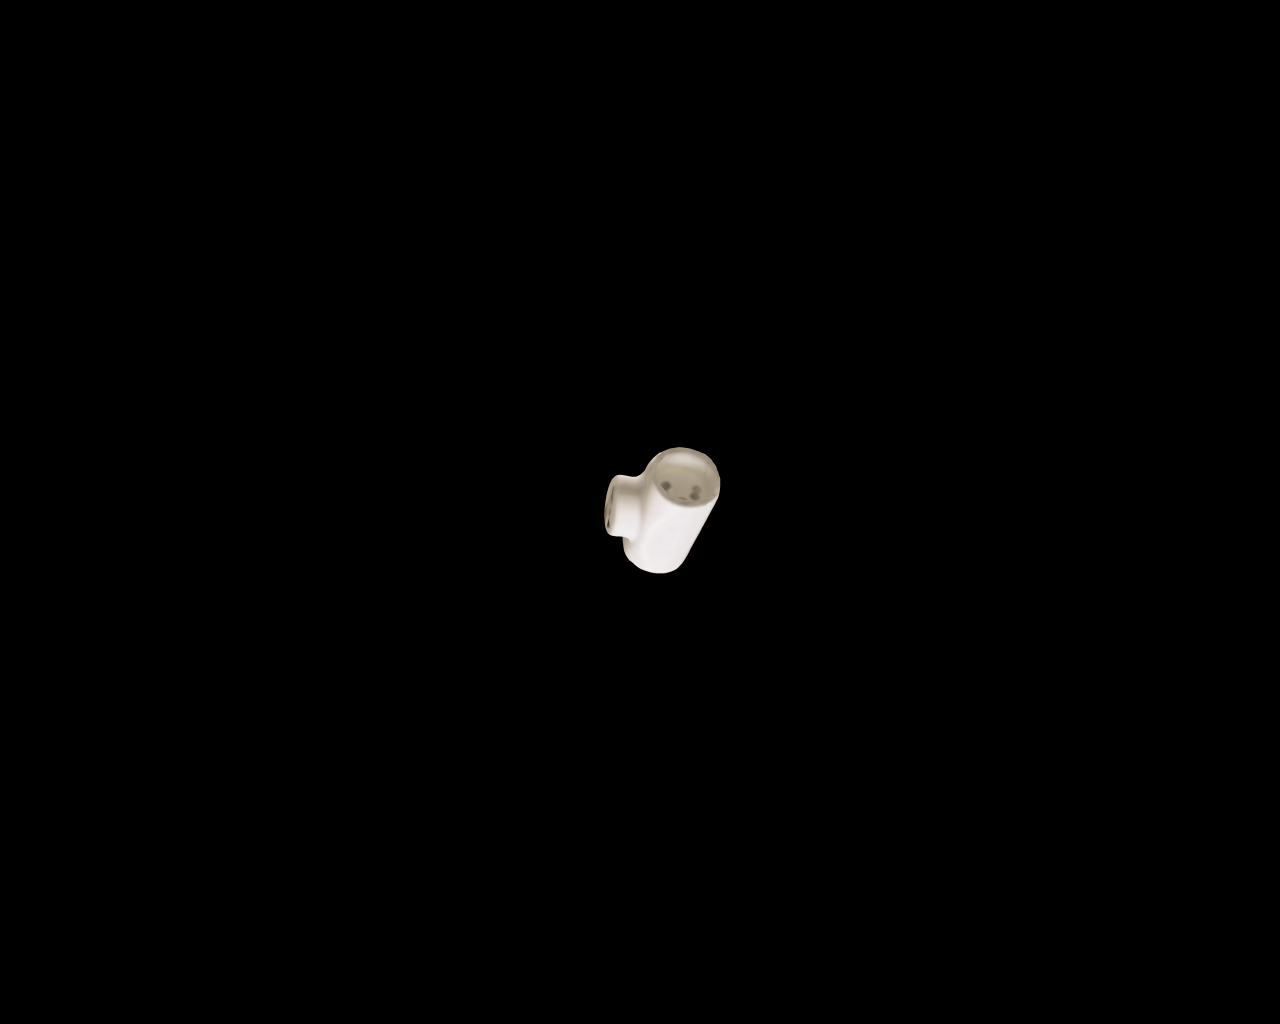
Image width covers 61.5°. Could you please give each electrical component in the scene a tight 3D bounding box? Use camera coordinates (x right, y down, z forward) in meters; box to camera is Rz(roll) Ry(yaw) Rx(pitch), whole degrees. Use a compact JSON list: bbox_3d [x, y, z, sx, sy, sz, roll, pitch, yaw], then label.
[{"bbox_3d":[0.001,-0.003,0.650,0.079,0.044,0.077,8,-35,-11],"label":"electrical component"}]
